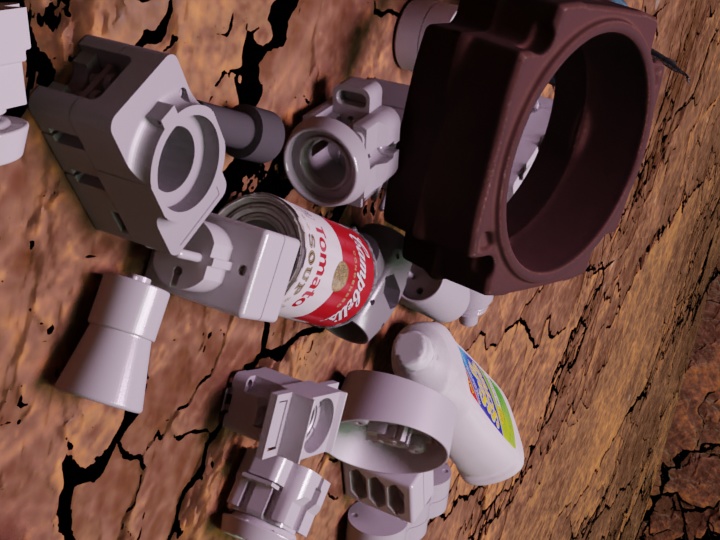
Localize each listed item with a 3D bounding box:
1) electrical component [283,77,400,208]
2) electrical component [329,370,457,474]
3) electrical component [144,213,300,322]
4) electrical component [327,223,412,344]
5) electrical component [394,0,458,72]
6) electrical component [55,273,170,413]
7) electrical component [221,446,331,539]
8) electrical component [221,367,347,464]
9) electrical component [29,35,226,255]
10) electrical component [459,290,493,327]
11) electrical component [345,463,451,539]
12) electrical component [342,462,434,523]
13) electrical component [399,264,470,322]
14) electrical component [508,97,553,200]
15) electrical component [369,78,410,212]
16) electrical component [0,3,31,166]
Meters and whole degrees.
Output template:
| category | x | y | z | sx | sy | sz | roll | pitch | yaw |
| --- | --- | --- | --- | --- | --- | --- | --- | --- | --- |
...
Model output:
| category | x | y | z | sx | sy | sz | roll | pitch | yaw |
| --- | --- | --- | --- | --- | --- | --- | --- | --- | --- |
| electrical component | -0.012 | -0.073 | 0.668 | 0.057 | 0.058 | 0.078 | -43 | 143 | -51 |
| electrical component | 0.024 | 0.118 | 0.823 | 0.099 | 0.099 | 0.064 | 56 | 49 | -59 |
| electrical component | -0.081 | -0.007 | 0.557 | 0.077 | 0.066 | 0.047 | 16 | 91 | -65 |
| electrical component | 0.000 | 0.000 | 0.756 | 0.077 | 0.043 | 0.079 | -61 | 152 | -23 |
| electrical component | 0.087 | -0.159 | 0.794 | 0.138 | 0.074 | 0.052 | -2 | 108 | -64 |
| electrical component | -0.120 | 0.034 | 0.536 | 0.044 | 0.044 | 0.065 | 37 | 68 | -64 |
| electrical component | -0.059 | 0.158 | 0.723 | 0.057 | 0.058 | 0.078 | -67 | 156 | -17 |
| electrical component | -0.050 | 0.091 | 0.688 | 0.081 | 0.064 | 0.042 | 1 | 104 | -65 |
| electrical component | -0.101 | -0.055 | 0.497 | 0.050 | 0.056 | 0.089 | -57 | 151 | -29 |
| electrical component | 0.100 | 0.023 | 0.977 | 0.043 | 0.043 | 0.062 | -47 | 146 | -43 |
| electrical component | 0.037 | 0.197 | 0.950 | 0.138 | 0.052 | 0.073 | -33 | 134 | -54 |
| electrical component | 0.033 | 0.160 | 0.901 | 0.076 | 0.066 | 0.047 | -48 | 146 | -41 |
| electrical component | 0.066 | -0.002 | 0.888 | 0.077 | 0.044 | 0.079 | 35 | 74 | -64 |
| electrical component | 0.133 | -0.103 | 0.939 | 0.121 | 0.063 | 0.078 | -54 | 150 | -34 |
| electrical component | 0.025 | -0.078 | 0.752 | 0.075 | 0.047 | 0.083 | -68 | 155 | -13 |
| electrical component | -0.151 | -0.068 | 0.401 | 0.066 | 0.048 | 0.055 | -31 | 125 | -55 |
